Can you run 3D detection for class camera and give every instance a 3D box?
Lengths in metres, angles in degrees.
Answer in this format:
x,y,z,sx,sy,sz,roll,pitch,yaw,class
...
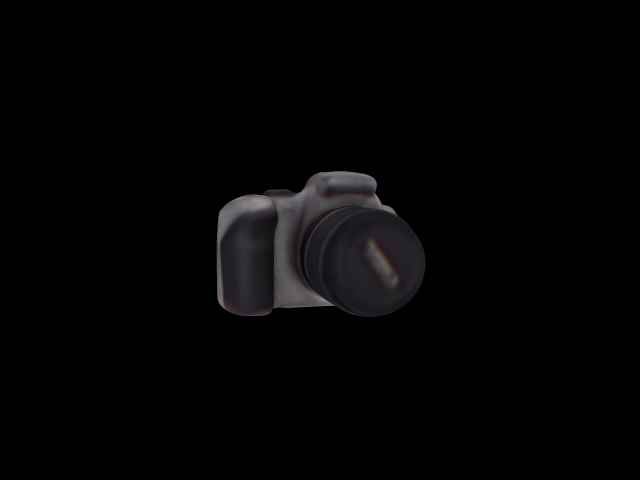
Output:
x,y,z,sx,sy,sz,roll,pitch,yaw,class
0.004,0.001,0.400,0.143,0.101,0.136,-1,5,-15,camera
